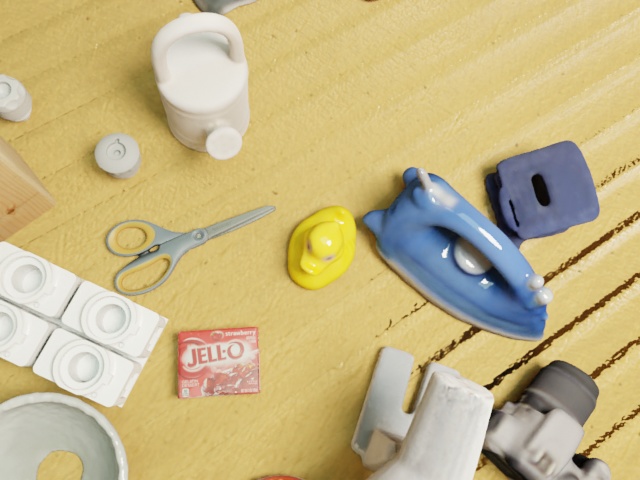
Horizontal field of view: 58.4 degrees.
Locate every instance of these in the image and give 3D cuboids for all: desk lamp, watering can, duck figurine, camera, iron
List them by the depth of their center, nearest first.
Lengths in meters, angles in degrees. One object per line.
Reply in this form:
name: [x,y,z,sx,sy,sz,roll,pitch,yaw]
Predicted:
desk lamp: [0.091,0.205,0.546,0.118,0.213,0.203,19,75,-2]
watering can: [-0.123,-0.172,0.622,0.101,0.194,0.173,-38,83,-14]
camera: [0.260,0.211,0.624,0.143,0.100,0.137,42,75,4]
iron: [0.178,0.019,0.640,0.258,0.141,0.119,41,75,4]
duck figurine: [0.006,0.002,0.651,0.077,0.086,0.105,30,75,1]

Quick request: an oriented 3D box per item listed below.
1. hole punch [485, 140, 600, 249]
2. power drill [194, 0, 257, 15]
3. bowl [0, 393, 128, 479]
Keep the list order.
hole punch: [0.267,-0.054,0.694,0.101,0.091,0.108,-12,78,-10]
power drill: [-0.115,-0.360,0.661,0.230,0.208,0.075,-29,81,-13]
bowl: [-0.270,0.236,0.566,0.167,0.074,0.167,2,76,-6]
